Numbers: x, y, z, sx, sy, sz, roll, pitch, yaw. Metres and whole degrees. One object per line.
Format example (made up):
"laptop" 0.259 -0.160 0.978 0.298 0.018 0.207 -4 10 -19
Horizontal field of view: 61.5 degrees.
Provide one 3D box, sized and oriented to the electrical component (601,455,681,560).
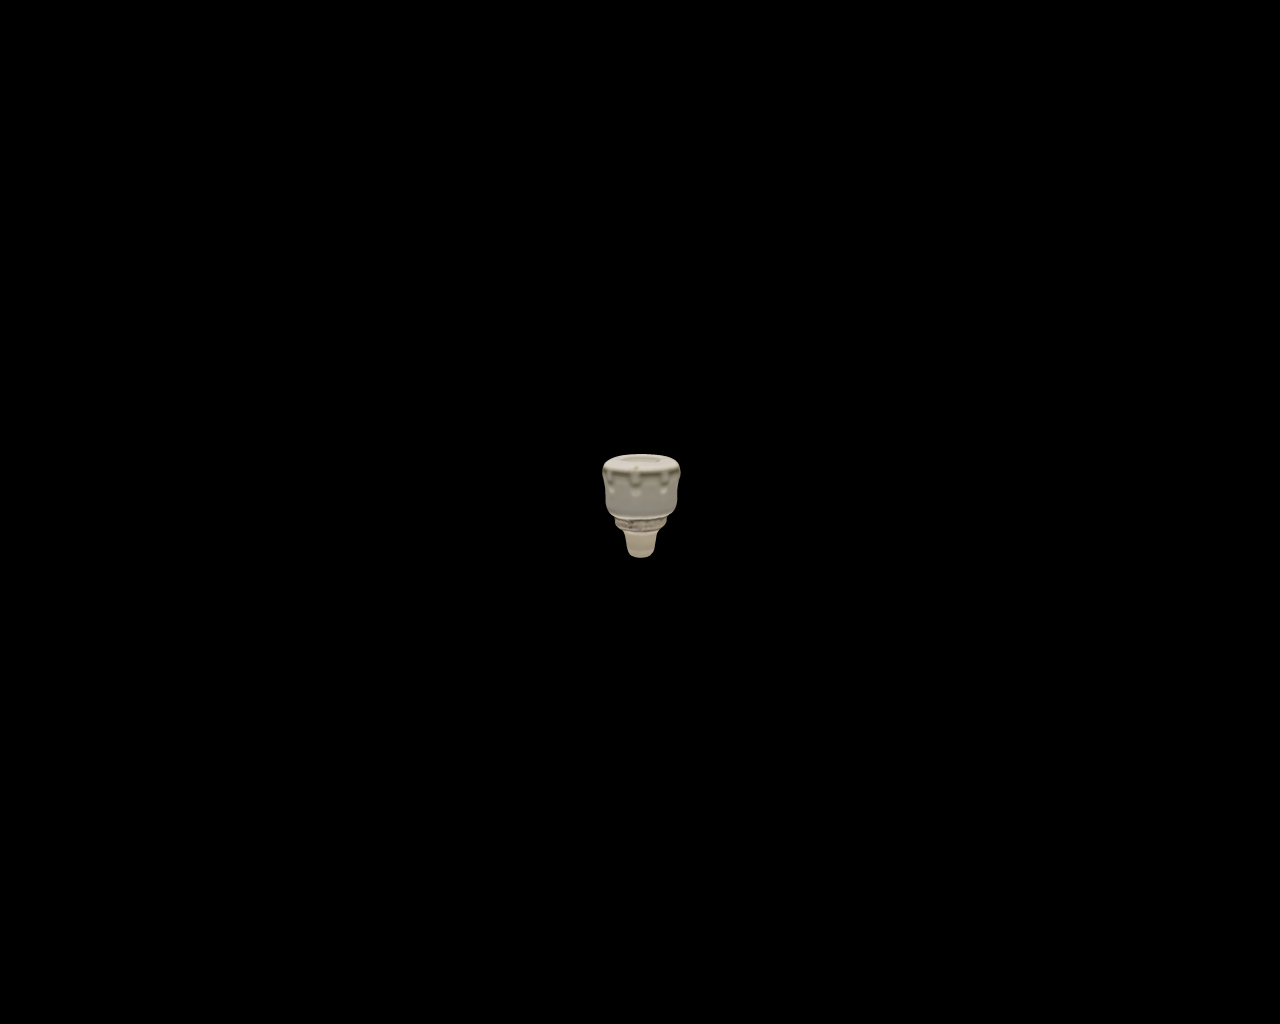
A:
"electrical component" 0.001 -0.003 0.650 0.048 0.062 0.048 0 11 0
